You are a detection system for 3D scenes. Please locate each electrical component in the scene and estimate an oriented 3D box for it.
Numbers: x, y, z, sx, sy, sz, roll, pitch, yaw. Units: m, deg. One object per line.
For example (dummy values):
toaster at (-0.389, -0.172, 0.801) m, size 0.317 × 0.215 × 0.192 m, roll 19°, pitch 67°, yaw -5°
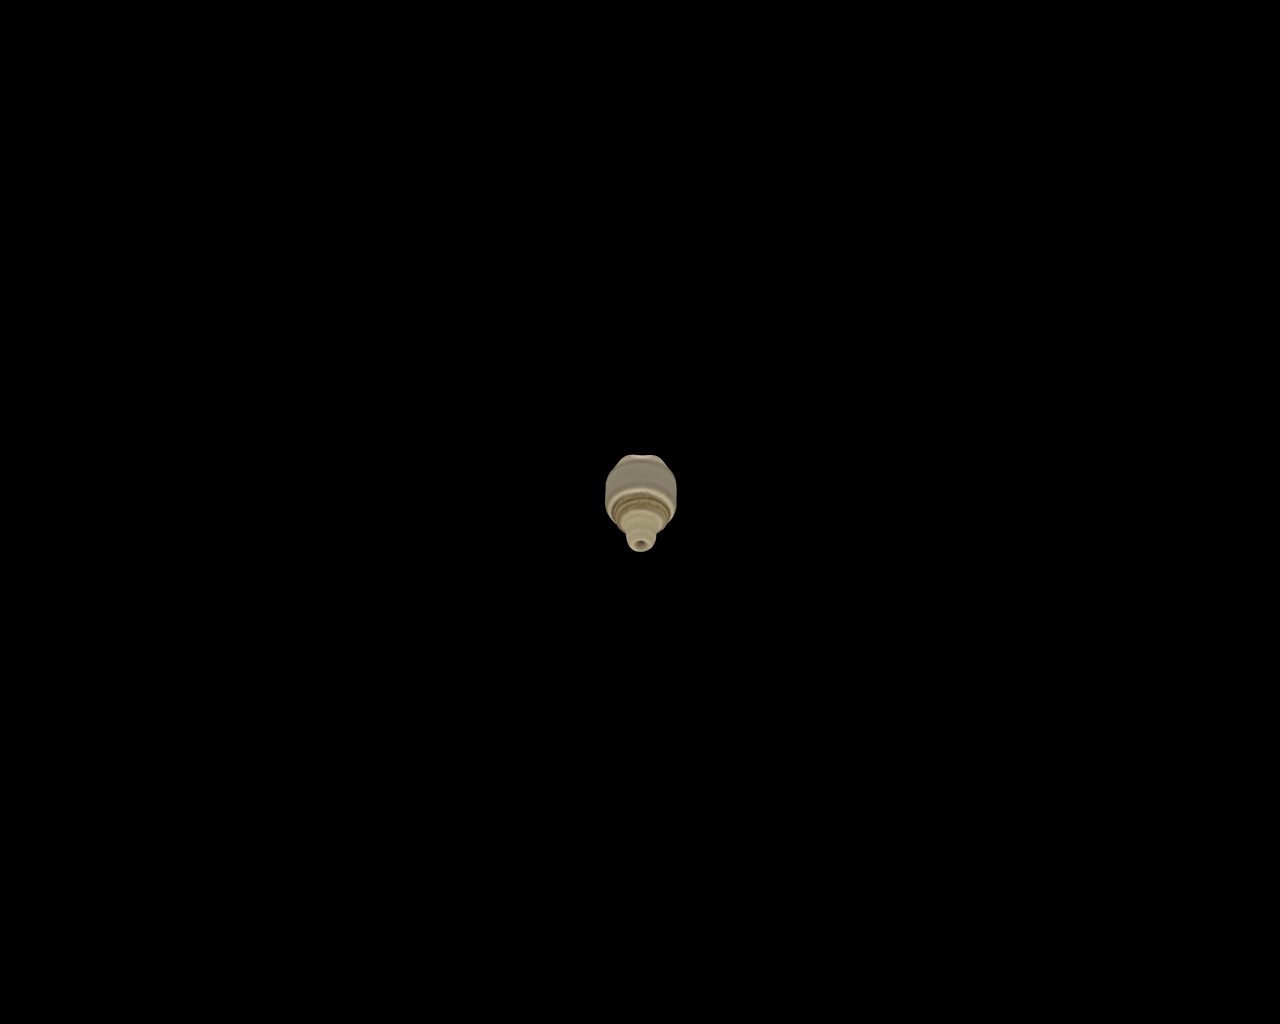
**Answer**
electrical component at (0.001, -0.003, 0.650) m, size 0.043 × 0.062 × 0.043 m, roll 0°, pitch -42°, yaw 0°
